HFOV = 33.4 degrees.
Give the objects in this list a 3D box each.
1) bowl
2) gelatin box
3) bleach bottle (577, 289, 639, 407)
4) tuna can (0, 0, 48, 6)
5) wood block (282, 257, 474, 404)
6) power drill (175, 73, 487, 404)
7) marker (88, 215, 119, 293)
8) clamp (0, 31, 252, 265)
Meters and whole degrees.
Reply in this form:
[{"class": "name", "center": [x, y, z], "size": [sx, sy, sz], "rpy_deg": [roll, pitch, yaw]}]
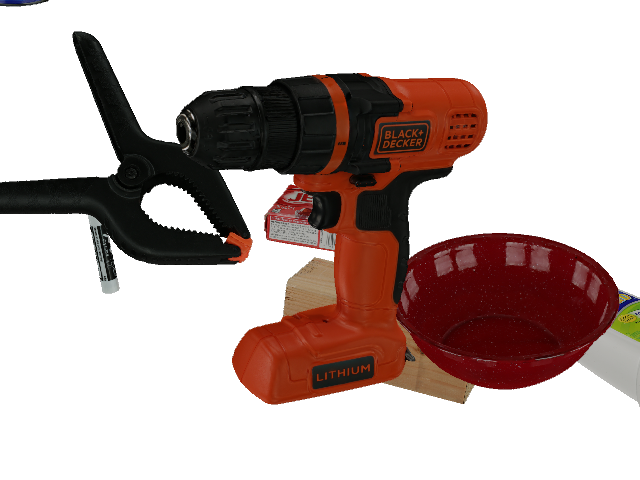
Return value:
[{"class": "bowl", "center": [0.130, 0.058, 0.769], "size": [0.162, 0.055, 0.162], "rpy_deg": [-3, 31, 2]}, {"class": "gelatin box", "center": [0.002, -0.020, 0.955], "size": [0.089, 0.030, 0.073], "rpy_deg": [9, 25, 13]}, {"class": "bleach bottle", "center": [0.260, 0.079, 1.036], "size": [0.102, 0.068, 0.251], "rpy_deg": [-17, 26, -27]}, {"class": "tuna can", "center": [-0.248, -0.219, 0.852], "size": [0.086, 0.034, 0.086], "rpy_deg": [6, 36, -4]}, {"class": "wood block", "center": [0.070, 0.094, 1.142], "size": [0.206, 0.091, 0.090], "rpy_deg": [13, 21, 17]}, {"class": "power drill", "center": [0.000, -0.002, 0.594], "size": [0.184, 0.188, 0.057], "rpy_deg": [-6, 31, -29]}, {"class": "marker", "center": [-0.237, -0.001, 1.151], "size": [0.020, 0.121, 0.020], "rpy_deg": [-6, 21, 2]}, {"class": "clamp", "center": [-0.139, -0.054, 0.784], "size": [0.210, 0.164, 0.036], "rpy_deg": [25, -19, -1]}]
